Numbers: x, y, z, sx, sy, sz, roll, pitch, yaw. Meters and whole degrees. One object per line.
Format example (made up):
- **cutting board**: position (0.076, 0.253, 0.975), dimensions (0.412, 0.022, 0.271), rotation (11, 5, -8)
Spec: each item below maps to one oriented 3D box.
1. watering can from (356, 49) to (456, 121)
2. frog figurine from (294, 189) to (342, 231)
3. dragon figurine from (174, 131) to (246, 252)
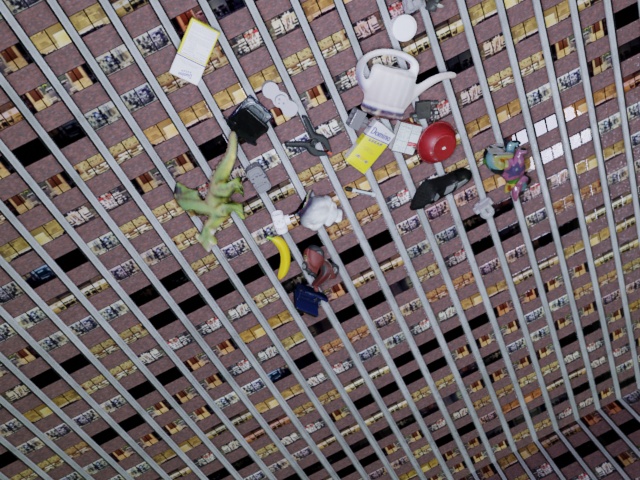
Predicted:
- **watering can**: position (0.273, -0.503, 1.709), dimensions (0.347, 0.106, 0.220), rotation (9, 114, -17)
- **frog figurine**: position (0.006, -0.093, 1.840), dimensions (0.159, 0.123, 0.138), rotation (28, 88, -12)
- **dragon figurine**: position (-0.373, -0.157, 1.733), dimensions (0.243, 0.124, 0.404), rotation (-5, 108, -2)
